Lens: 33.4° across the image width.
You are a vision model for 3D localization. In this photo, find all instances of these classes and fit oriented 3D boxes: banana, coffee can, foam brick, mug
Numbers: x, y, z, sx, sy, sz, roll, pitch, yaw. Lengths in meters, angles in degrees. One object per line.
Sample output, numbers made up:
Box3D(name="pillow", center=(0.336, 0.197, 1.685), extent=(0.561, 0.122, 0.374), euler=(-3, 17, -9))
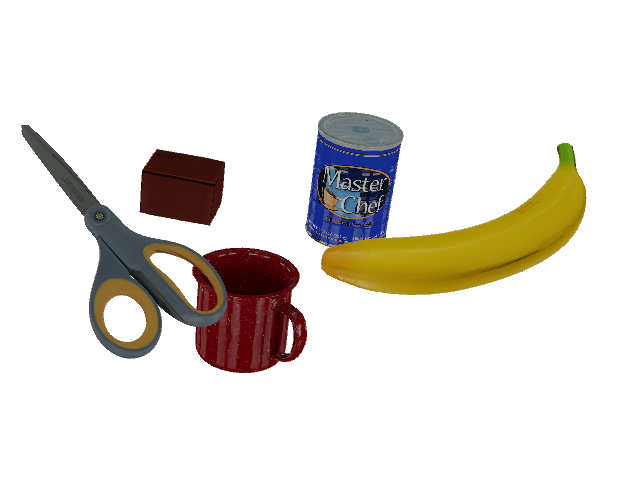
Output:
Box3D(name="banana", center=(0.100, -0.001, 0.685), extent=(0.197, 0.037, 0.070), euler=(-23, 45, -18))
Box3D(name="coffee can", center=(0.040, -0.073, 1.302), extent=(0.102, 0.140, 0.103), euler=(6, 28, -3))
Box3D(name="foam brick", center=(-0.143, -0.056, 1.109), extent=(0.078, 0.051, 0.053), euler=(11, 31, 5))
Box3D(name="mug", center=(-0.059, 0.067, 0.934), extent=(0.117, 0.081, 0.093), euler=(23, 30, 31))

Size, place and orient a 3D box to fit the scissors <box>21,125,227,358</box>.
Box3D(name="scissors", center=(-0.153, 0.004, 0.705), extent=(0.202, 0.096, 0.016), euler=(33, -29, 14))
